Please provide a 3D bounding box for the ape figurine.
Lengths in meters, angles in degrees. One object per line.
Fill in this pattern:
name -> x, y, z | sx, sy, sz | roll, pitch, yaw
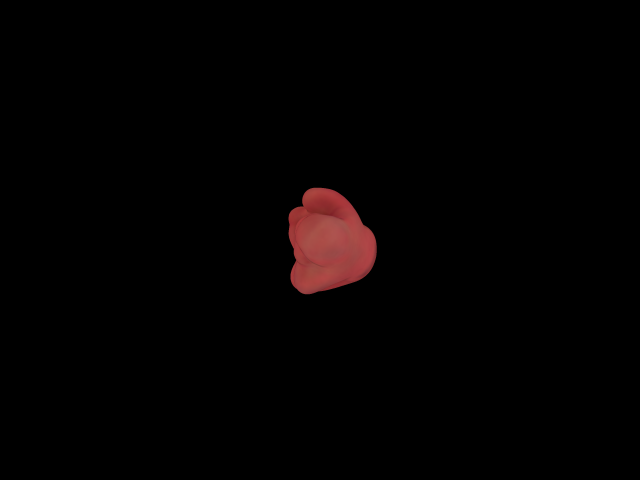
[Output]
ape figurine -> 0.004, 0.001, 0.400 | 0.076, 0.092, 0.078 | 28, 83, 4
